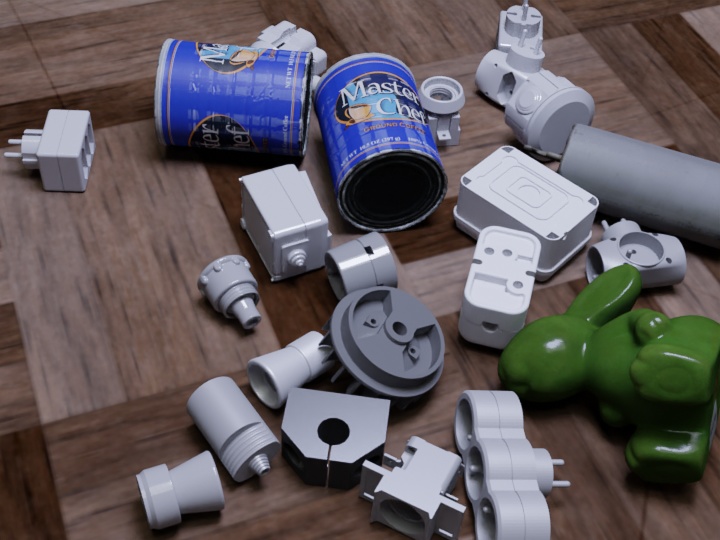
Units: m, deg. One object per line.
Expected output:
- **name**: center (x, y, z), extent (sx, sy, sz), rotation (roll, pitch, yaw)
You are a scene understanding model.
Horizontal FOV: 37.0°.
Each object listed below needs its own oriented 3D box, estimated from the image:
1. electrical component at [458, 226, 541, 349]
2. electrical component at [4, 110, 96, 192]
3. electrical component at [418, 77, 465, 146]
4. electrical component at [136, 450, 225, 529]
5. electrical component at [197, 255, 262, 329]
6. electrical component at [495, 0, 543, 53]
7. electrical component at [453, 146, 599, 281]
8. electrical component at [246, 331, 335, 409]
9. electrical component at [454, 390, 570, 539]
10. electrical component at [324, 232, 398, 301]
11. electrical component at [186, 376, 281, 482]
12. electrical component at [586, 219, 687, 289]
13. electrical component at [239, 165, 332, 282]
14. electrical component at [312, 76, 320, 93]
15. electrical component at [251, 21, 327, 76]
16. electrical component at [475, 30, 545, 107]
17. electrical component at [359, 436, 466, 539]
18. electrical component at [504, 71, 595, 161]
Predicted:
- **electrical component**: center (0.119, 0.018, 0.919), extent (0.054, 0.059, 0.095), rotation (13, 48, 8)
- **electrical component**: center (-0.296, -0.114, 1.018), extent (0.077, 0.047, 0.065), rotation (2, 48, -2)
- **electrical component**: center (0.079, -0.160, 1.079), extent (0.048, 0.055, 0.066), rotation (-5, 48, -9)
- **electrical component**: center (-0.131, 0.161, 0.783), extent (0.055, 0.045, 0.045), rotation (-15, 51, -16)
- **electrical component**: center (-0.106, 0.022, 0.912), extent (0.048, 0.048, 0.062), rotation (-23, 60, -23)
- **electrical component**: center (0.174, -0.259, 1.162), extent (0.047, 0.076, 0.065), rotation (7, 48, 3)
- **electrical component**: center (0.151, -0.052, 0.986), extent (0.113, 0.057, 0.078), rotation (36, 55, 25)
- **electrical component**: center (-0.053, 0.077, 0.867), extent (0.065, 0.044, 0.044), rotation (-30, 56, -33)
- **electrical component**: center (0.121, 0.151, 0.803), extent (0.074, 0.052, 0.138), rotation (3, 47, -13)
- **electrical component**: center (0.000, 0.000, 0.932), extent (0.047, 0.055, 0.055), rotation (-19, 52, -15)
- **electrical component**: center (-0.094, 0.124, 0.819), extent (0.043, 0.043, 0.081), rotation (-26, 55, -25)
- **electrical component**: center (0.242, -0.018, 0.970), extent (0.077, 0.044, 0.079), rotation (-6, 48, -10)
- **electrical component**: center (-0.062, -0.039, 0.956), extent (0.061, 0.061, 0.096), rotation (-17, 51, -19)
- **electrical component**: center (-0.027, -0.179, 1.099), extent (0.062, 0.048, 0.048), rotation (33, 54, 32)
- **electrical component**: center (-0.083, -0.219, 1.122), extent (0.078, 0.058, 0.057), rotation (30, 50, 22)
- **electrical component**: center (0.168, -0.209, 1.115), extent (0.077, 0.079, 0.043), rotation (32, 38, 23)
- **electrical component**: center (0.043, 0.161, 0.796), extent (0.081, 0.042, 0.063), rotation (23, 49, 16)
- **electrical component**: center (0.188, -0.153, 1.066), extent (0.080, 0.080, 0.051), rotation (-21, 47, -21)
